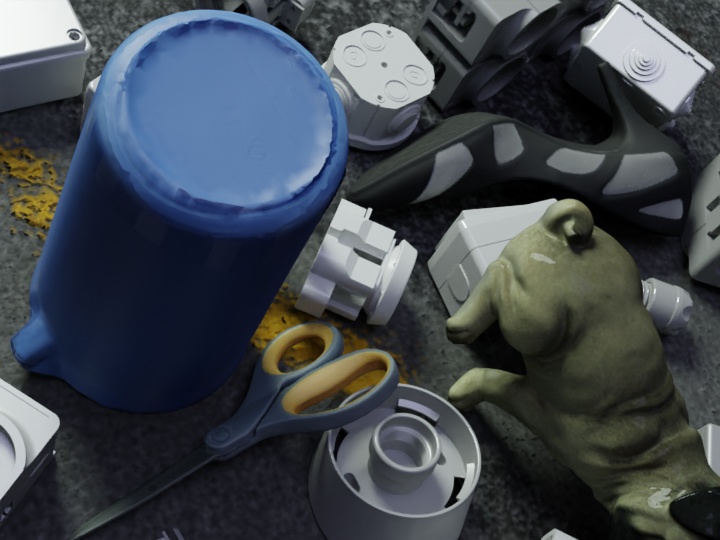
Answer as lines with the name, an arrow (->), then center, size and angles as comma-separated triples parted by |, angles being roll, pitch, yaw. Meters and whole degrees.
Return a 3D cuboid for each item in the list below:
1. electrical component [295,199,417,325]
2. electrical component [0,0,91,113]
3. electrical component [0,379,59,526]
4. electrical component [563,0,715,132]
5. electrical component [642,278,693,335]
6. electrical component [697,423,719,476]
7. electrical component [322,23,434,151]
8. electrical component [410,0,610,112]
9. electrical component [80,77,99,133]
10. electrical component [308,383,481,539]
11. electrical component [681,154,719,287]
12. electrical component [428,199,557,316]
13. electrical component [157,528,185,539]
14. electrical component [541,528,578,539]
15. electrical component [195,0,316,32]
electrical component -> 0.000, 0.000, 0.676 | 0.057, 0.058, 0.078 | 24, 56, -3
electrical component -> -0.241, -0.155, 0.675 | 0.109, 0.056, 0.108 | -19, 70, -28
electrical component -> -0.240, 0.077, 0.540 | 0.150, 0.061, 0.089 | 33, 56, 0
electrical component -> 0.207, -0.149, 0.814 | 0.100, 0.099, 0.048 | 39, 84, 4
electrical component -> 0.199, 0.021, 0.751 | 0.061, 0.035, 0.035 | 20, 57, -6
electrical component -> 0.206, 0.141, 0.678 | 0.076, 0.047, 0.083 | 19, 57, -9
electrical component -> 0.009, -0.128, 0.755 | 0.080, 0.051, 0.080 | 9, 59, -16
electrical component -> 0.128, -0.199, 0.807 | 0.186, 0.105, 0.060 | -33, 77, -32
electrical component -> -0.131, -0.100, 0.682 | 0.062, 0.061, 0.096 | 43, 56, 6
electrical component -> 0.021, 0.118, 0.627 | 0.099, 0.064, 0.099 | 8, 47, -9
electrical component -> 0.324, -0.021, 0.805 | 0.150, 0.061, 0.089 | 17, 57, -11
electrical component -> 0.102, -0.008, 0.715 | 0.096, 0.061, 0.061 | -14, 68, -26
electrical component -> -0.098, 0.163, 0.558 | 0.040, 0.040, 0.046 | -22, 66, -29
electrical component -> 0.122, 0.196, 0.610 | 0.057, 0.058, 0.078 | 26, 56, -1
electrical component -> -0.079, -0.194, 0.757 | 0.078, 0.058, 0.057 | 37, 53, 2
